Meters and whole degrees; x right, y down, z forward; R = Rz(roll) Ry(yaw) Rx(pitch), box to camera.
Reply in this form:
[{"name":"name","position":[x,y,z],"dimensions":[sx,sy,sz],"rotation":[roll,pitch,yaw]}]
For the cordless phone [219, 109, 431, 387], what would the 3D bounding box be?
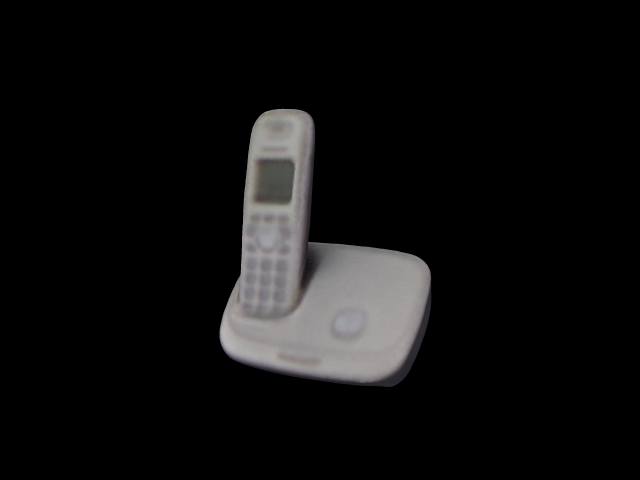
[{"name":"cordless phone","position":[0.004,0.001,0.400],"dimensions":[0.147,0.185,0.094],"rotation":[4,10,24]}]
